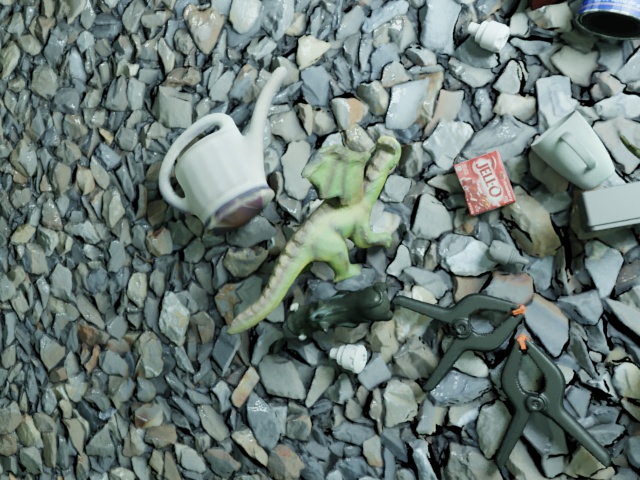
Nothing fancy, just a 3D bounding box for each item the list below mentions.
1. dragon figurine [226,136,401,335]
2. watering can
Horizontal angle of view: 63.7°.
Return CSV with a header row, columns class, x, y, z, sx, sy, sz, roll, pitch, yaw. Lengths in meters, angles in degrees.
class,x,y,z,sx,sy,sz,roll,pitch,yaw
dragon figurine,0.002,-0.040,0.803,0.123,0.416,0.237,27,139,34
watering can,-0.160,-0.150,0.968,0.344,0.104,0.226,-34,78,18
